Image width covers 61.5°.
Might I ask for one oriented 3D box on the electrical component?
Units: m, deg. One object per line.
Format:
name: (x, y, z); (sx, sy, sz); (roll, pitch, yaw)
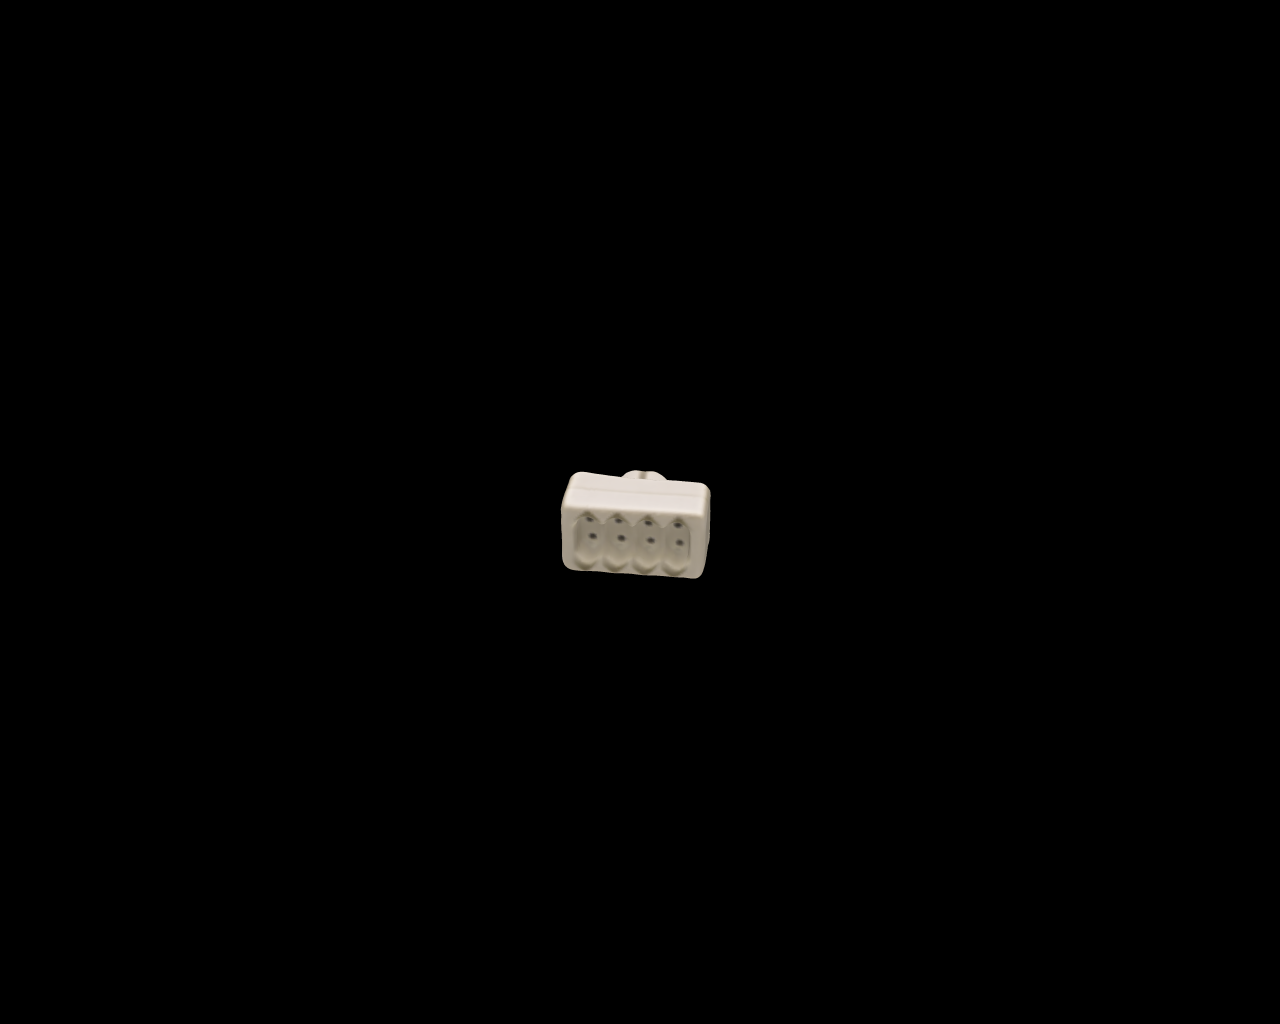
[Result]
electrical component: (0.001, -0.003, 0.650); (0.083, 0.047, 0.076); (5, 36, 7)
